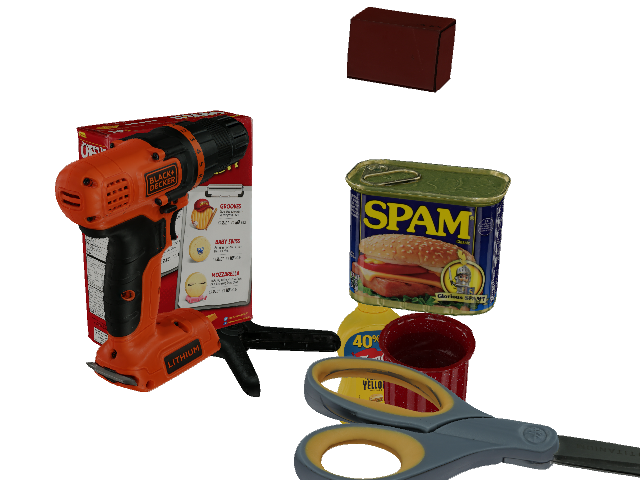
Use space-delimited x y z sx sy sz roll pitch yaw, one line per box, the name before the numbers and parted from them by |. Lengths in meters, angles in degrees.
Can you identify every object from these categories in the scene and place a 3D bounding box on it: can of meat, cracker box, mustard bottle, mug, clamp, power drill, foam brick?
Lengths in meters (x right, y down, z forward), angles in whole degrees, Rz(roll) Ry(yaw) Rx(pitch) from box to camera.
can of meat | 0.068 -0.002 0.691 0.102 0.084 0.057 7 23 16
cracker box | -0.149 -0.012 1.046 0.163 0.214 0.072 -13 20 -39
mustard bottle | 0.069 0.145 1.381 0.096 0.192 0.058 -2 18 -3
mug | 0.111 0.125 1.056 0.093 0.081 0.117 24 41 34
clamp | -0.103 0.121 1.260 0.210 0.036 0.164 14 23 27
power drill | -0.117 0.006 0.811 0.057 0.188 0.184 14 26 34
foam brick | 0.066 -0.157 0.876 0.078 0.051 0.053 13 26 18

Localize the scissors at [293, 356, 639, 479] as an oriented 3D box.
scissors | 0.077 0.095 0.449 0.202 0.016 0.096 16 34 23
